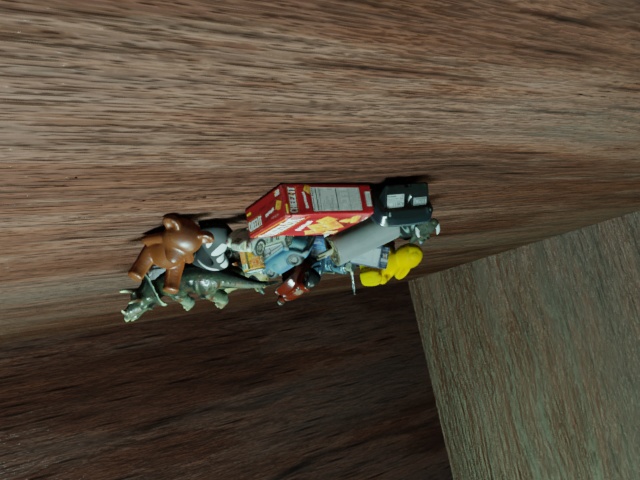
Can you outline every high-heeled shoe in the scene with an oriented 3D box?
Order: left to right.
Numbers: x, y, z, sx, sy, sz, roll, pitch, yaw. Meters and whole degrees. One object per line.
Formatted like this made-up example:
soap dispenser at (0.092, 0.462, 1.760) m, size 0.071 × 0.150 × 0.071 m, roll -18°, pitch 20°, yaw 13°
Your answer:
high-heeled shoe at (-0.273, 0.020, 1.243) m, size 0.145 × 0.086 × 0.249 m, roll 4°, pitch 157°, yaw -46°

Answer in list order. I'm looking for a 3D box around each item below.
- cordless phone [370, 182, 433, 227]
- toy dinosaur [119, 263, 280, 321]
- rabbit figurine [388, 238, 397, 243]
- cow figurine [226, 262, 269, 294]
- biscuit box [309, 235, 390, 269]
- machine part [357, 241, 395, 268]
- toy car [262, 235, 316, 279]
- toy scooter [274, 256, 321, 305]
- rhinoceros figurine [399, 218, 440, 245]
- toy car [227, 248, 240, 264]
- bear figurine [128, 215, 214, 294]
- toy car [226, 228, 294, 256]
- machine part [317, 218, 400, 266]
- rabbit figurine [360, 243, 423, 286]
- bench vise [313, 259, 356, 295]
cordless phone at (0.146, -0.080, 1.193) m, size 0.146 × 0.088 × 0.184 m, roll -7°, pitch -172°, yaw -25°
toy dinosaur at (-0.326, 0.108, 1.409) m, size 0.405 × 0.131 × 0.192 m, roll -14°, pitch 161°, yaw 9°
rabbit figurine at (0.159, -0.010, 1.551) m, size 0.159 × 0.121 × 0.170 m, roll 4°, pitch 145°, yaw -32°
cow figurine at (-0.233, 0.110, 1.596) m, size 0.195 × 0.127 × 0.085 m, roll -20°, pitch -159°, yaw 21°
biscuit box at (0.073, 0.030, 1.375) m, size 0.203 × 0.059 × 0.062 m, roll 9°, pitch 180°, yaw 29°
machine part at (0.139, 0.039, 1.775) m, size 0.201 × 0.087 × 0.201 m, roll -15°, pitch 168°, yaw 21°
toy car at (-0.096, 0.018, 1.343) m, size 0.162 × 0.103 × 0.109 m, roll -31°, pitch -163°, yaw 30°
toy scooter at (-0.067, 0.099, 1.408) m, size 0.075 × 0.184 × 0.135 m, roll 39°, pitch 104°, yaw -25°
rhinoceros figurine at (0.242, -0.040, 1.391) m, size 0.073 × 0.112 × 0.190 m, roll -7°, pitch 177°, yaw -14°
toy car at (-0.278, 0.054, 1.498) m, size 0.202 × 0.053 × 0.089 m, roll -19°, pitch 170°, yaw 32°
bear figurine at (-0.307, 0.029, 1.118) m, size 0.120 × 0.132 × 0.196 m, roll 26°, pitch 159°, yaw -26°
toy car at (-0.128, -0.007, 1.200) m, size 0.074 × 0.056 × 0.201 m, roll 11°, pitch -166°, yaw 27°
machine part at (0.099, -0.007, 1.261) m, size 0.243 × 0.079 × 0.079 m, roll -25°, pitch 174°, yaw -17°
rabbit figurine at (0.197, 0.061, 1.450) m, size 0.173 × 0.122 × 0.162 m, roll -18°, pitch 158°, yaw 17°
bench vise at (-0.014, 0.079, 1.616) m, size 0.240 × 0.128 × 0.224 m, roll -10°, pitch -154°, yaw -41°
